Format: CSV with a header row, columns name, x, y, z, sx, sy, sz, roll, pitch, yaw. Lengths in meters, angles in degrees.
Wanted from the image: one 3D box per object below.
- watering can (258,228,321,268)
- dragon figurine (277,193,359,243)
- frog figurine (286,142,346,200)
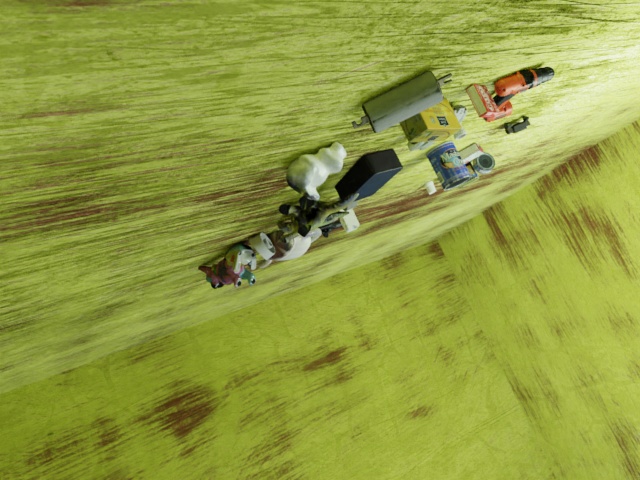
name,x,y,z,sx,sy,sz,roll,pitch,yaw
watering can,-0.154,0.040,1.999,0.344,0.105,0.224,-29,166,24
dragon figurine,0.005,-0.085,1.692,0.407,0.122,0.244,-16,178,32
frog figurine,-0.011,-0.189,1.320,0.136,0.124,0.159,18,101,-60
